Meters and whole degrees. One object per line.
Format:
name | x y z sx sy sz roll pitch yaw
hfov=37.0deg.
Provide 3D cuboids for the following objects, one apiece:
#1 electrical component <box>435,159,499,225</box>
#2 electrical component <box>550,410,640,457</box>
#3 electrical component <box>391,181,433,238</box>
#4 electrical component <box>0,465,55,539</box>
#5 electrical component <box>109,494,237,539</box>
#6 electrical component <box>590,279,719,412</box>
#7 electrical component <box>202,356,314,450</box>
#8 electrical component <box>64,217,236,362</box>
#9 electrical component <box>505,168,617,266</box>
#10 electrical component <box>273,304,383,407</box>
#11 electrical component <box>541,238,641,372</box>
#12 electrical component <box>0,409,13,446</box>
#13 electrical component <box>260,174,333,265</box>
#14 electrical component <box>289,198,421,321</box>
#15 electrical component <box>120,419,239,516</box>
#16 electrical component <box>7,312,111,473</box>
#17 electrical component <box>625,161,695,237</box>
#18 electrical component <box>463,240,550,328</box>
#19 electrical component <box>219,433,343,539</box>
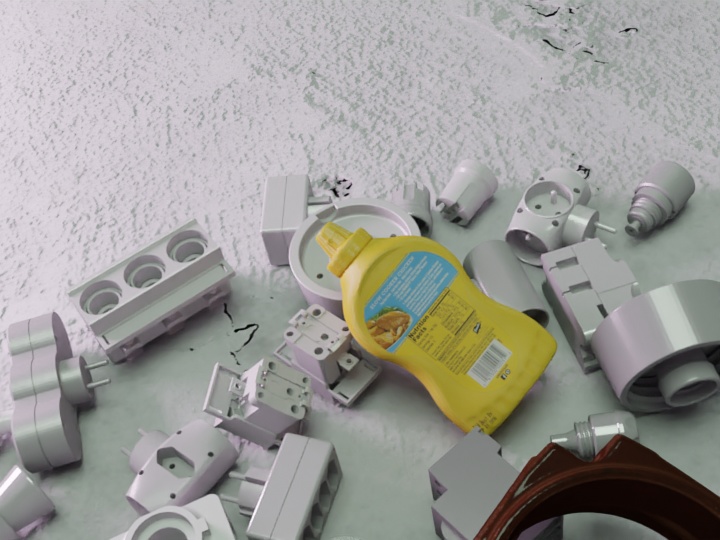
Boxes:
electrical component | 0.093 -0.067 0.940 0.040 0.040 0.046 26 65 27
electrical component | 0.169 0.121 0.776 0.061 0.035 0.035 -8 50 6
electrical component | 0.044 -0.050 0.934 0.040 0.040 0.046 -2 45 8
electrical component | -0.262 0.179 0.797 0.045 0.045 0.055 34 64 31
electrical component | -0.109 0.236 0.713 0.089 0.061 0.150 -23 51 -9
electrical component | 0.227 0.062 0.770 0.108 0.108 0.060 -15 57 -2
electrical component | -0.072 0.099 0.809 0.081 0.064 0.042 28 49 -21
electrical component | -0.172 0.019 0.900 0.121 0.063 0.078 -32 53 -16
electrical component | 0.174 -0.039 0.899 0.079 0.044 0.077 23 58 25
electrical component | -0.028 0.064 0.838 0.081 0.063 0.042 30 62 30
electrical component | 0.185 0.025 0.841 0.056 0.050 0.089 -17 50 -4
electrical component | -0.300 0.125 0.849 0.062 0.043 0.043 -13 50 -3
electrical component | -0.043 -0.045 0.940 0.077 0.047 0.065 -4 51 7
electrical component | 0.000 0.000 0.887 0.108 0.060 0.108 -5 51 6
electrical component | -0.145 0.145 0.805 0.079 0.043 0.077 28 61 28
electrical component | -0.236 0.091 0.859 0.074 0.052 0.138 -16 50 -3
electrical component | 0.248 -0.057 0.903 0.040 0.040 0.078 30 61 29
electrical component | 0.100 0.023 0.861 0.079 0.044 0.077 -19 51 -6
electrical component | -0.063 0.163 0.774 0.076 0.047 0.083 10 54 17
